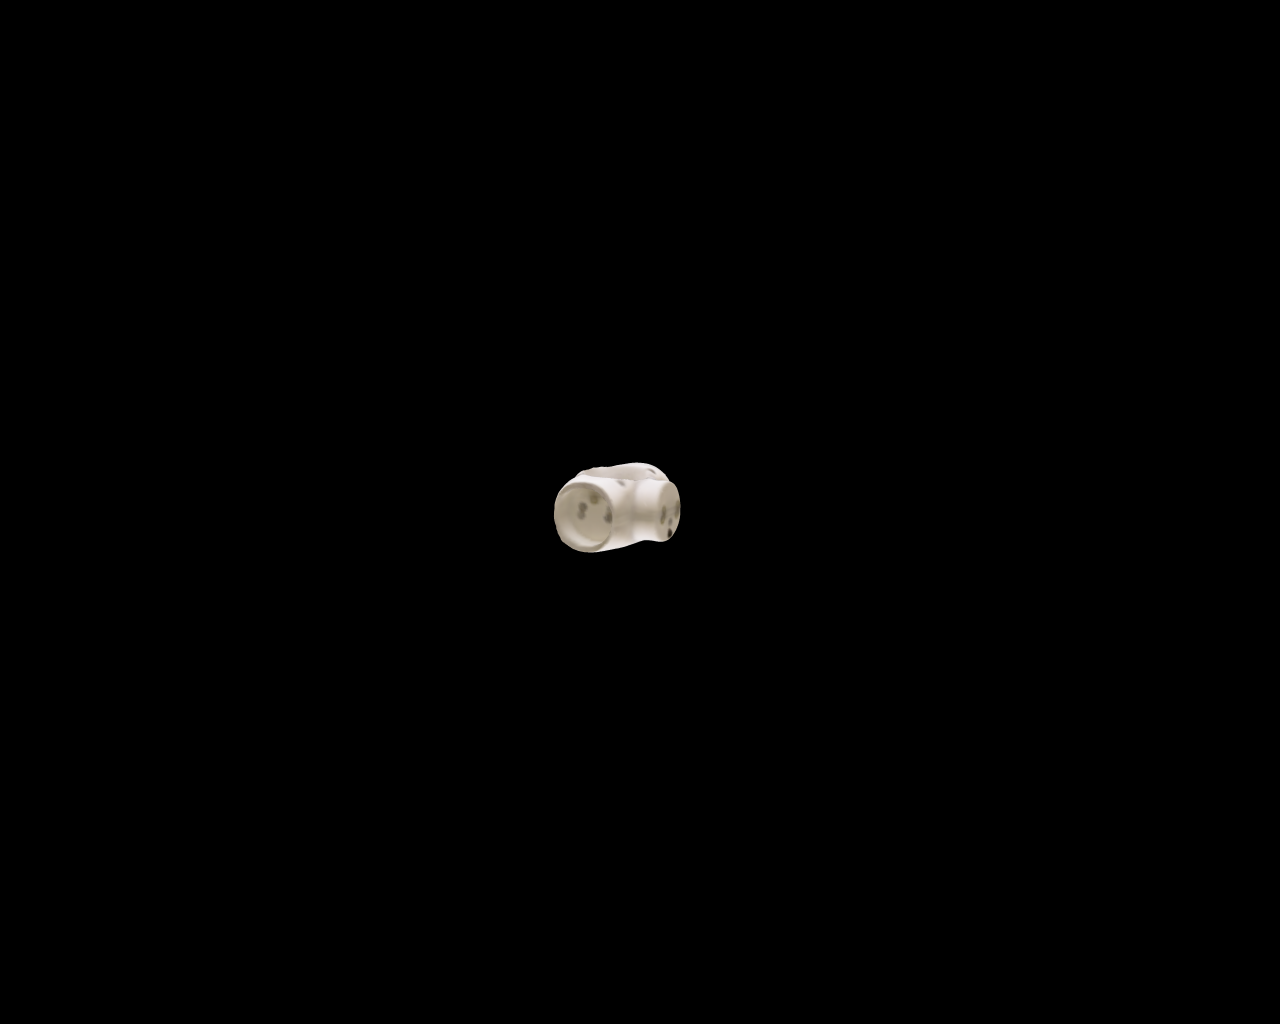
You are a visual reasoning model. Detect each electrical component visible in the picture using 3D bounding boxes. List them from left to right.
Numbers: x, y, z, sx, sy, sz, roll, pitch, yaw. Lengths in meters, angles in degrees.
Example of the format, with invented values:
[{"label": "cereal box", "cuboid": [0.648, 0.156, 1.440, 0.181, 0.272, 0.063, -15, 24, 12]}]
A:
[{"label": "electrical component", "cuboid": [0.001, -0.003, 0.650, 0.079, 0.044, 0.077, 6, 13, 27]}]
